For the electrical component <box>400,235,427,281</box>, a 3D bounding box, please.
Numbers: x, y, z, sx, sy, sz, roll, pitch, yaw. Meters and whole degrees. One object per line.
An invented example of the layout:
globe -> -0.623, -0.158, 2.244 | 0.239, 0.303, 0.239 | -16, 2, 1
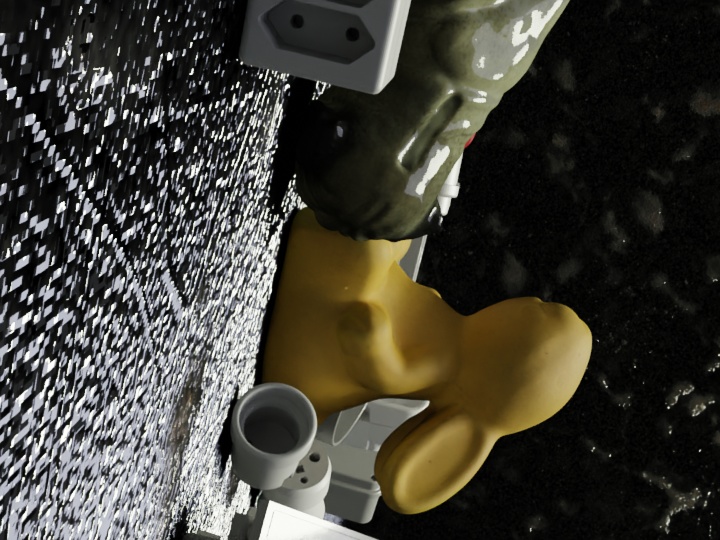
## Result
electrical component -> 0.025, -0.021, 0.946 | 0.108, 0.060, 0.108 | 14, 90, -86

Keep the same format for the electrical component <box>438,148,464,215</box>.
electrical component -> 0.025, -0.070, 0.658 | 0.113, 0.078, 0.057 | -46, 147, -82

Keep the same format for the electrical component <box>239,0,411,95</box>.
electrical component -> -0.004, -0.101, 0.363 | 0.076, 0.047, 0.065 | -64, 168, -71

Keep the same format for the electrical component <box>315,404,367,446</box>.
electrical component -> -0.012, 0.065, 0.708 | 0.099, 0.064, 0.099 | 14, 90, -86

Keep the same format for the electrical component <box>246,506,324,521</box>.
electrical component -> -0.059, 0.199, 0.629 | 0.099, 0.048, 0.099 | -67, 170, -67

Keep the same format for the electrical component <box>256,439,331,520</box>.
electrical component -> -0.042, 0.137, 0.683 | 0.055, 0.045, 0.045 | 99, 6, -45

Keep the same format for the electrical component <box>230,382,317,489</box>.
electrical component -> -0.044, 0.082, 0.521 | 0.046, 0.040, 0.040 | 109, -2, -56

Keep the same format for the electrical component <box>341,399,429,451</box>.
electrical component -> 0.004, 0.099, 0.831 | 0.053, 0.095, 0.059 | -72, 174, -46

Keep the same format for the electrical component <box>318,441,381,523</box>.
electrical component -> -0.010, 0.161, 0.975 | 0.113, 0.078, 0.057 | -71, 176, -49

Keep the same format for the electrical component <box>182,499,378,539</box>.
electrical component -> -0.026, 0.153, 0.482 | 0.121, 0.063, 0.078 | 34, 64, -48
